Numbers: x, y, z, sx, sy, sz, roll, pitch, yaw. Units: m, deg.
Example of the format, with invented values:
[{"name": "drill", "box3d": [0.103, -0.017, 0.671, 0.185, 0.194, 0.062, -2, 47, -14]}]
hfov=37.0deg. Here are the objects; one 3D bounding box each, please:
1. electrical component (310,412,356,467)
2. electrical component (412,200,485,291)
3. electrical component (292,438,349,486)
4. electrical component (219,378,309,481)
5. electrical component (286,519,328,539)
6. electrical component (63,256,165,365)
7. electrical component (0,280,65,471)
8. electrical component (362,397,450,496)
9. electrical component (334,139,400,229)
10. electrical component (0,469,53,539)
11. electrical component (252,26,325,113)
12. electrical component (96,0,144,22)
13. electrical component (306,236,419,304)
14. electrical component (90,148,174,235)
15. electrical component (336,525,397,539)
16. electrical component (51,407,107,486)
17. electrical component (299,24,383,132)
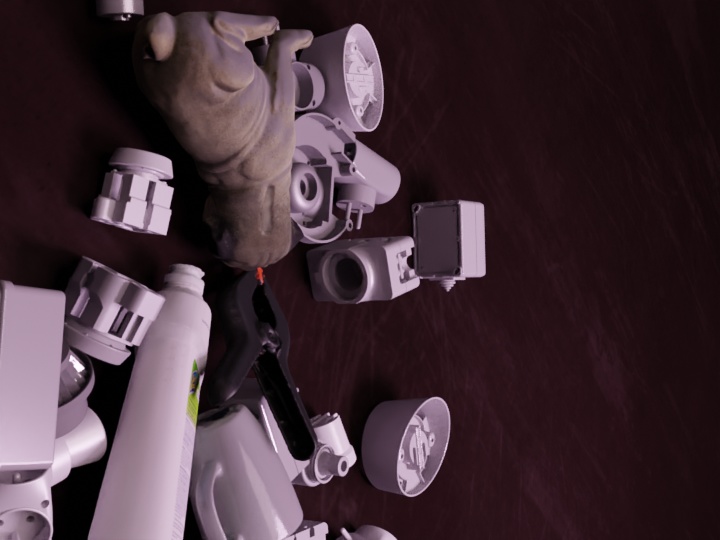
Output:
[{"name": "electrical component", "box3d": [-0.029, 0.159, 0.988, 0.040, 0.040, 0.046, -32, 109, -51]}, {"name": "electrical component", "box3d": [0.098, -0.025, 1.158, 0.061, 0.062, 0.096, 0, 88, -55]}, {"name": "electrical component", "box3d": [-0.040, 0.170, 0.950, 0.043, 0.062, 0.043, -3, 94, -57]}, {"name": "electrical component", "box3d": [-0.072, 0.128, 0.921, 0.076, 0.047, 0.083, -39, 119, -50]}, {"name": "electrical component", "box3d": [-0.075, 0.243, 0.903, 0.089, 0.056, 0.050, -6, 93, -55]}, {"name": "electrical component", "box3d": [-0.179, 0.030, 0.755, 0.058, 0.078, 0.057, 31, 84, -50]}, {"name": "electrical component", "box3d": [-0.235, 0.063, 0.641, 0.056, 0.109, 0.108, 12, 78, -57]}, {"name": "electrical component", "box3d": [0.048, 0.175, 1.074, 0.099, 0.064, 0.099, 5, 84, -55]}, {"name": "electrical component", "box3d": [-0.002, -0.080, 1.035, 0.077, 0.043, 0.079, 28, 66, -50]}, {"name": "electrical component", "box3d": [-0.238, 0.157, 0.679, 0.079, 0.044, 0.077, -3, 117, -25]}, {"name": "electrical component", "box3d": [-0.073, -0.176, 0.939, 0.077, 0.044, 0.079, -19, 103, -54]}, {"name": "electrical component", "box3d": [-0.179, -0.217, 0.795, 0.044, 0.044, 0.065, -12, 103, -55]}, {"name": "electrical component", "box3d": [0.000, 0.000, 0.993, 0.056, 0.089, 0.050, -22, 106, -53]}, {"name": "electrical component", "box3d": [-0.166, -0.059, 0.800, 0.066, 0.048, 0.055, 18, 81, -53]}, {"name": "electrical component", "box3d": [-0.004, 0.274, 1.012, 0.079, 0.043, 0.077, 59, 44, -34]}, {"name": "electrical component", "box3d": [-0.207, 0.120, 0.730, 0.055, 0.045, 0.045, -27, 110, -52]}, {"name": "electrical component", "box3d": [-0.012, -0.177, 1.008, 0.099, 0.064, 0.099, 5, 84, -55]}]
